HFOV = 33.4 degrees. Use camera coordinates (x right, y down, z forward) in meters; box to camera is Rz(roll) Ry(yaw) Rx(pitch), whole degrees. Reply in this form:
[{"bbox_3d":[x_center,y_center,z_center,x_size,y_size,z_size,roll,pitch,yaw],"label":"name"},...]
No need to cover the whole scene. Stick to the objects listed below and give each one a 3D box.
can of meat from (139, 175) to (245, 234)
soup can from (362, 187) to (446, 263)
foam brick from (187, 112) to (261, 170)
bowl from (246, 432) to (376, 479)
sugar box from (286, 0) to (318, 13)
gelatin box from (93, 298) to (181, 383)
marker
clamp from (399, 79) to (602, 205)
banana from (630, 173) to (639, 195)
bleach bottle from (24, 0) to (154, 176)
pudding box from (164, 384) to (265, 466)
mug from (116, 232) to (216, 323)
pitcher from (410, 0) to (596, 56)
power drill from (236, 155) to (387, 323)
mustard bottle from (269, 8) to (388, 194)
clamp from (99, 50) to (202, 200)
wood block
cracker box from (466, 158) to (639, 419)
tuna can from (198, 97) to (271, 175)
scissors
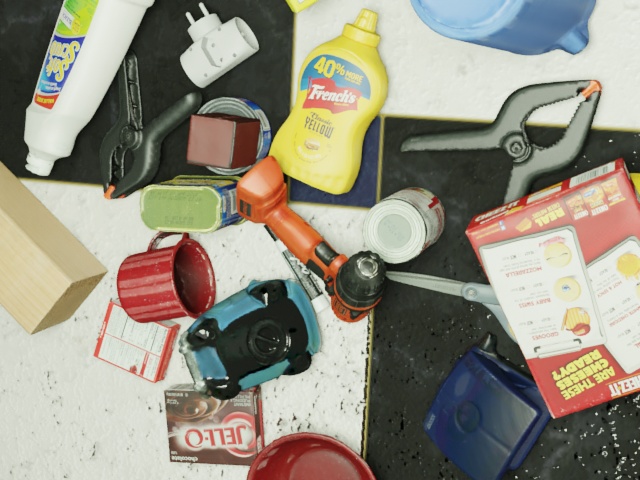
[{"bbox_3d":[-0.139,-0.040,1.188,0.102,0.083,0.057,2,99,18],"label":"can of meat"},{"bbox_3d":[0.088,-0.016,1.107,0.069,0.102,0.068,3,100,17],"label":"soup can"},{"bbox_3d":[-0.101,-0.106,1.131,0.053,0.078,0.051,10,101,14],"label":"foam brick"},{"bbox_3d":[-0.001,0.288,1.208,0.162,0.055,0.162,3,99,18],"label":"bowl"},{"bbox_3d":[0.026,-0.315,1.076,0.176,0.048,0.093,-32,107,-1],"label":"sugar box"},{"bbox_3d":[-0.217,0.119,1.267,0.089,0.030,0.073,21,103,14],"label":"gelatin box"},{"bbox_3d":[-0.027,0.026,1.195,0.020,0.020,0.121,-32,87,20],"label":"marker"},{"bbox_3d":[0.194,-0.099,1.094,0.164,0.036,0.210,45,112,6],"label":"clamp"},{"bbox_3d":[0.357,-0.003,1.059,0.198,0.037,0.070,46,132,9],"label":"banana"},{"bbox_3d":[-0.275,-0.186,1.211,0.103,0.067,0.251,41,113,40],"label":"bleach bottle"},{"bbox_3d":[-0.122,0.214,1.245,0.114,0.039,0.090,-1,98,18],"label":"pudding box"},{"bbox_3d":[-0.176,0.039,1.217,0.082,0.093,0.117,-11,64,24],"label":"mug"},{"bbox_3d":[0.159,-0.243,0.975,0.149,0.242,0.145,8,102,23],"label":"pitcher"},{"bbox_3d":[-0.007,0.001,1.108,0.057,0.184,0.188,-40,80,-15],"label":"power drill"},{"bbox_3d":[0.019,-0.152,1.132,0.096,0.058,0.192,26,105,18],"label":"mustard bottle"},{"bbox_3d":[-0.199,-0.119,1.215,0.120,0.039,0.171,26,109,32],"label":"clamp"},{"bbox_3d":[-0.366,0.003,1.265,0.206,0.090,0.090,44,109,7],"label":"wood block"},{"bbox_3d":[0.264,0.047,1.055,0.164,0.072,0.213,-23,99,22],"label":"cracker box"},{"bbox_3d":[-0.098,-0.116,1.188,0.086,0.033,0.086,3,99,18],"label":"tuna can"},{"bbox_3d":[0.172,0.074,1.139,0.202,0.016,0.096,-5,97,19],"label":"scissors"}]
